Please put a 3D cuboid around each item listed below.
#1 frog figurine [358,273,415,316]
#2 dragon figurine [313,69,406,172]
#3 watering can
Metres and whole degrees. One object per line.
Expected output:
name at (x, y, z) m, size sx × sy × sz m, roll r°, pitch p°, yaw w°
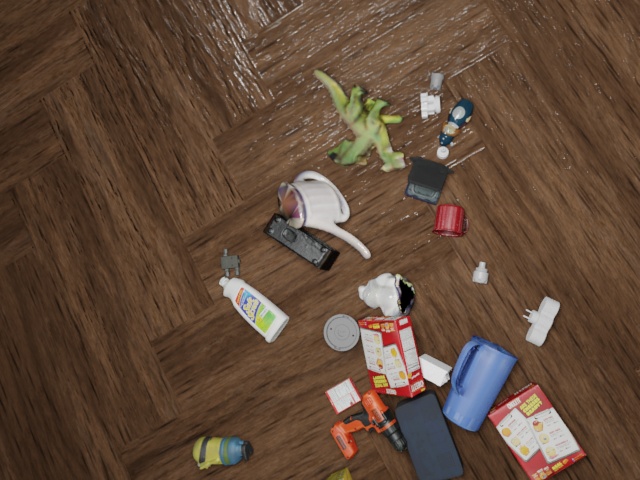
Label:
frog figurine at (0.200, 0.171, 1.551) m, size 0.158 × 0.123 × 0.137 m, roll -17°, pitch 88°, yaw 45°
dragon figurine at (0.105, -0.351, 1.632) m, size 0.412 × 0.122 × 0.241 m, roll 31°, pitch 97°, yaw 14°
watering can at (0.005, -0.078, 1.547) m, size 0.354 × 0.225 × 0.102 m, roll 61°, pitch 140°, yaw 28°
